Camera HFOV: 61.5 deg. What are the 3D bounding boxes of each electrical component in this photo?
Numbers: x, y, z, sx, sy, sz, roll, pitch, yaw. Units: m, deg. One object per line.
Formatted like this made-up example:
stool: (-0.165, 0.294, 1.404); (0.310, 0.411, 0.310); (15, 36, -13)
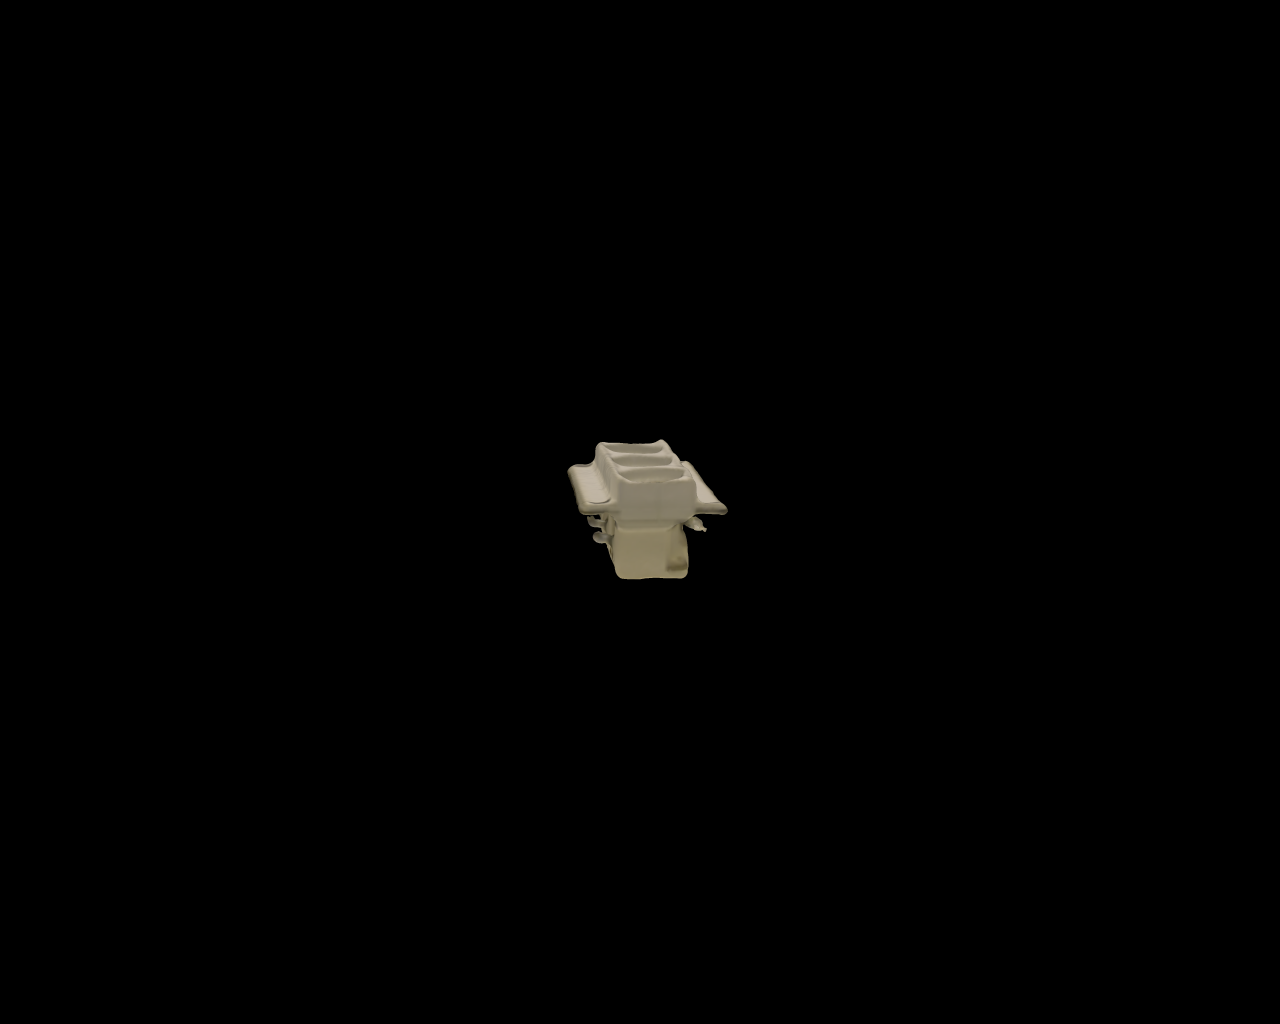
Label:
electrical component: (0.001, -0.003, 0.650); (0.079, 0.063, 0.121); (-2, 14, -7)
